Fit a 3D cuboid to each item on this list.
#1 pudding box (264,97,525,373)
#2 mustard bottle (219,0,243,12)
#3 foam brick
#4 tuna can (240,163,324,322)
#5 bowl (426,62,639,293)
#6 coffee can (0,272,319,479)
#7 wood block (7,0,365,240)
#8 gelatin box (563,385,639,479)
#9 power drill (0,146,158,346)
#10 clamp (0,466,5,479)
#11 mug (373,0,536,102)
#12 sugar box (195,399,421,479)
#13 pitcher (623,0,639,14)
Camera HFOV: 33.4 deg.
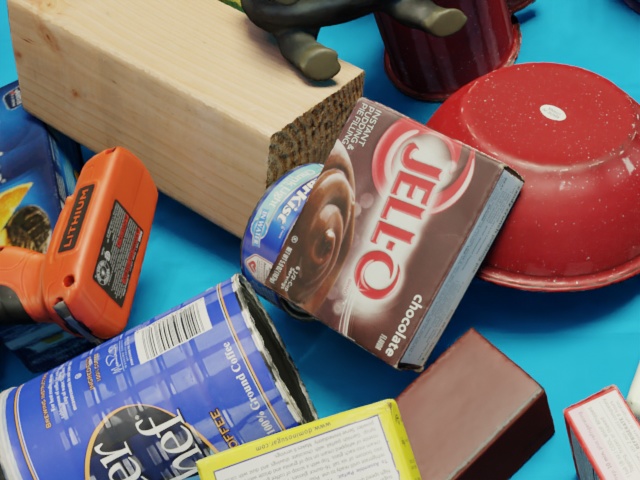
[{"bbox_3d":[0.036,-0.003,0.536,0.090,0.039,0.113,30,97,33],"label":"pudding box"},{"bbox_3d":[-0.144,-0.187,0.770,0.192,0.096,0.058,-7,54,31],"label":"mustard bottle"},{"bbox_3d":[0.070,0.095,0.529,0.078,0.053,0.051,-42,54,-11],"label":"foam brick"},{"bbox_3d":[-0.004,0.001,0.600,0.034,0.086,0.086,29,71,35],"label":"tuna can"},{"bbox_3d":[0.121,-0.048,0.577,0.162,0.055,0.162,-1,45,1],"label":"bowl"},{"bbox_3d":[-0.081,0.094,0.555,0.140,0.102,0.103,-27,52,1],"label":"coffee can"},{"bbox_3d":[-0.084,-0.090,0.657,0.206,0.090,0.090,29,48,24],"label":"wood block"},{"bbox_3d":[0.143,0.120,0.472,0.030,0.073,0.089,-26,52,1],"label":"gelatin box"},{"bbox_3d":[-0.191,-0.007,0.619,0.188,0.057,0.184,-4,60,21],"label":"power drill"},{"bbox_3d":[-0.233,0.133,0.627,0.164,0.036,0.210,-33,52,-3],"label":"clamp"},{"bbox_3d":[0.086,-0.153,0.673,0.117,0.081,0.093,-20,53,7],"label":"mug"},{"bbox_3d":[0.017,0.167,0.466,0.093,0.048,0.176,-20,79,7],"label":"sugar box"},{"bbox_3d":[0.274,-0.246,0.649,0.242,0.145,0.149,-35,64,-9],"label":"pitcher"}]
